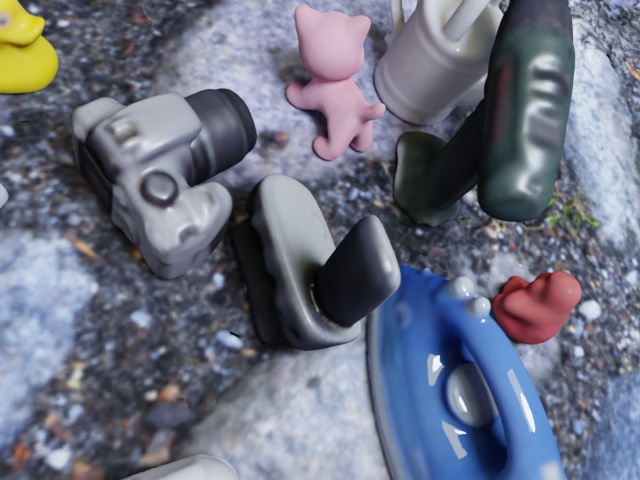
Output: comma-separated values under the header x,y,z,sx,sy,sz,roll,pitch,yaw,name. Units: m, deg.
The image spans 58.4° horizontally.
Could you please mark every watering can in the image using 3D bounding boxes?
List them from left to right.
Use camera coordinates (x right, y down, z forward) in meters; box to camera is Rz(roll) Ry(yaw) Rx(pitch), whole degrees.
x,y,z,sx,sy,sz,roll,pitch,yaw,name
0.145,-0.203,0.571,0.173,0.193,0.101,27,61,-9,watering can

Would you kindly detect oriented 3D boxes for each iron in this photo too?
x,y,z,sx,sy,sz,roll,pitch,yaw,name
0.118,0.117,0.457,0.119,0.141,0.258,-11,73,-25,iron

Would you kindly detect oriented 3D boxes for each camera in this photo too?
x,y,z,sx,sy,sz,roll,pitch,yaw,name
-0.109,-0.065,0.465,0.137,0.100,0.143,-33,83,-29,camera

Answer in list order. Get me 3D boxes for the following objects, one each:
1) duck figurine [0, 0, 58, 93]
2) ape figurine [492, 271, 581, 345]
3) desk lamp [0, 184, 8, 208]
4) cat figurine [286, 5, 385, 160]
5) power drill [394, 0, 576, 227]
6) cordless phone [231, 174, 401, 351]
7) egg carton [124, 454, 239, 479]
x,y,z,sx,sy,sz,roll,pitch,yaw,name
-0.266,-0.172,0.455,0.105,0.086,0.077,18,63,-14,duck figurine
0.212,0.057,0.548,0.078,0.092,0.076,1,68,-21,ape figurine
-0.300,-0.033,0.309,0.118,0.213,0.203,38,60,-3,desk lamp
0.019,-0.158,0.545,0.067,0.117,0.128,-26,80,-28,cat figurine
0.148,-0.109,0.524,0.076,0.208,0.229,14,64,-16,power drill
0.004,0.002,0.434,0.094,0.184,0.147,-16,75,-26,cordless phone
-0.114,0.207,0.367,0.151,0.069,0.107,-15,75,-26,egg carton
